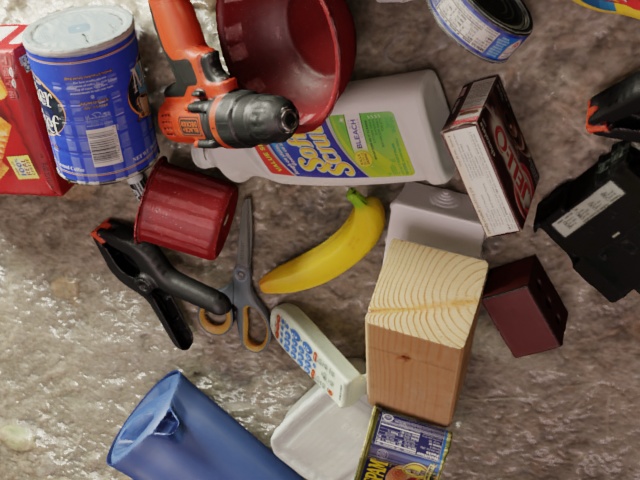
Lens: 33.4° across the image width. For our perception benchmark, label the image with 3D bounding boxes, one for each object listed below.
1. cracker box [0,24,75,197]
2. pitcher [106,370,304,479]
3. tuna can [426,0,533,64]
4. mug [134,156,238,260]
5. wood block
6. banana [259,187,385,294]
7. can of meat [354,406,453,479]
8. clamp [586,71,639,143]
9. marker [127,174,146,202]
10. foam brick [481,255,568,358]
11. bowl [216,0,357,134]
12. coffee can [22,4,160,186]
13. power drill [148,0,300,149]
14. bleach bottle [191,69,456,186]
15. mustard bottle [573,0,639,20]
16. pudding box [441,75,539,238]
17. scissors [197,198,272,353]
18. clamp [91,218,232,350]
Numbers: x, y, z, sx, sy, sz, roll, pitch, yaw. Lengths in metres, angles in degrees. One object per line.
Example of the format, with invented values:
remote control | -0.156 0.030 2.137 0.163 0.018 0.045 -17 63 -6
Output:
cracker box | -0.360 -0.131 1.090 0.214 0.072 0.164 3 125 20
pitcher | -0.124 0.275 1.268 0.242 0.149 0.145 40 113 -14
tuna can | 0.129 -0.184 0.854 0.086 0.086 0.034 37 127 -8
mug | -0.132 -0.024 1.077 0.081 0.093 0.117 17 157 3
wood block | 0.098 0.095 1.015 0.091 0.090 0.206 15 153 11
banana | 0.011 0.006 1.060 0.069 0.037 0.198 21 140 -20
can of meat | 0.084 0.220 1.091 0.084 0.057 0.102 15 148 5
clamp | 0.312 -0.114 0.838 0.210 0.036 0.164 1 152 26
marker | -0.184 -0.047 1.116 0.020 0.020 0.121 -12 119 27
foam brick | 0.198 0.065 1.028 0.051 0.053 0.078 -19 116 31
bowl | -0.019 -0.175 0.913 0.162 0.055 0.162 31 134 38
coffee can | -0.214 -0.137 1.009 0.103 0.102 0.140 6 126 17
power drill | -0.098 -0.168 0.919 0.185 0.057 0.187 7 116 49
bleach bottle | -0.005 -0.089 0.990 0.251 0.068 0.102 -6 119 27
mustard bottle | 0.234 -0.215 0.808 0.191 0.058 0.096 22 142 6
pudding box | 0.150 -0.072 0.924 0.039 0.090 0.113 -15 117 30
scissors | -0.099 0.039 1.148 0.096 0.016 0.202 2 124 20
clamp | -0.172 0.041 1.152 0.171 0.039 0.120 48 133 -11
